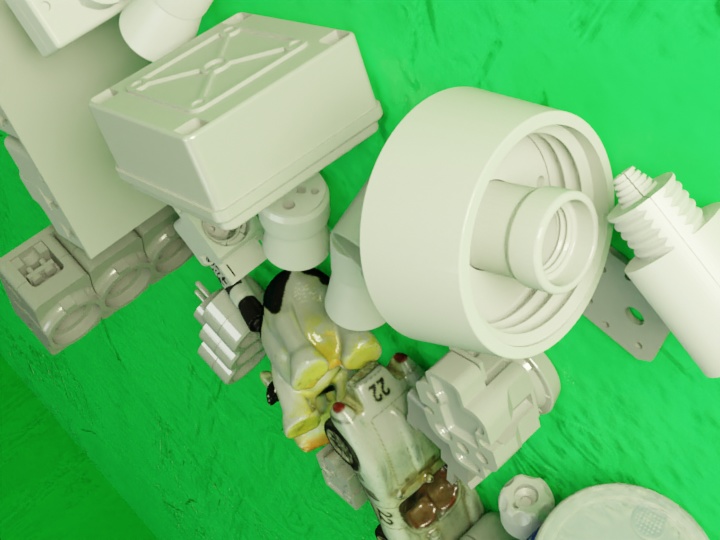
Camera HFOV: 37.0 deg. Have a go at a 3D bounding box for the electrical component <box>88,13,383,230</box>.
[{"bbox_3d":[-0.065,-0.081,0.553,0.109,0.109,0.056,24,143,47],"label":"electrical component"}]

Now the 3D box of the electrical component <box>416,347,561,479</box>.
[{"bbox_3d":[0.072,0.068,0.591,0.058,0.057,0.078,28,148,43],"label":"electrical component"}]

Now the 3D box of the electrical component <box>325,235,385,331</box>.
[{"bbox_3d":[0.000,0.000,0.645,0.044,0.044,0.065,38,149,28],"label":"electrical component"}]

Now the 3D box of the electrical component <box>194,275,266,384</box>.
[{"bbox_3d":[-0.113,0.040,0.896,0.073,0.052,0.138,47,157,10],"label":"electrical component"}]

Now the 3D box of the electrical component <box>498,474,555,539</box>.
[{"bbox_3d":[0.107,0.158,0.692,0.035,0.035,0.061,37,156,30],"label":"electrical component"}]

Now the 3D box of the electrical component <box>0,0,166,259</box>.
[{"bbox_3d":[-0.201,-0.117,0.752,0.060,0.105,0.186,25,146,46],"label":"electrical component"}]

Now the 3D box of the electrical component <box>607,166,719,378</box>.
[{"bbox_3d":[0.123,-0.005,0.405,0.081,0.043,0.043,52,157,-1],"label":"electrical component"}]

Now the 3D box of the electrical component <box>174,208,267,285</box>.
[{"bbox_3d":[-0.105,-0.032,0.788,0.081,0.042,0.064,55,158,-7],"label":"electrical component"}]

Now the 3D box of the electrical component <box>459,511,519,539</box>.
[{"bbox_3d":[0.099,0.219,0.766,0.054,0.059,0.095,34,152,34],"label":"electrical component"}]

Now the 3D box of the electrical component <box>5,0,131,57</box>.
[{"bbox_3d":[-0.152,-0.167,0.615,0.047,0.083,0.076,58,156,-18],"label":"electrical component"}]

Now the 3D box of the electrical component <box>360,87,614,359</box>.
[{"bbox_3d":[0.059,-0.016,0.430,0.060,0.108,0.108,17,140,44],"label":"electrical component"}]

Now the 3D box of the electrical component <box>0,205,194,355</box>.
[{"bbox_3d":[-0.207,-0.007,0.874,0.061,0.150,0.089,45,157,16],"label":"electrical component"}]

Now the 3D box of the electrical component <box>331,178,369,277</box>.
[{"bbox_3d":[0.035,-0.010,0.555,0.099,0.064,0.099,41,174,5],"label":"electrical component"}]

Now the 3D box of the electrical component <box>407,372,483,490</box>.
[{"bbox_3d":[0.063,0.093,0.668,0.064,0.042,0.081,43,156,27],"label":"electrical component"}]

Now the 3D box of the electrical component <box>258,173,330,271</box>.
[{"bbox_3d":[-0.040,-0.032,0.663,0.045,0.045,0.055,40,155,25],"label":"electrical component"}]

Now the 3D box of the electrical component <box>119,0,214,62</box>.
[{"bbox_3d":[-0.101,-0.149,0.592,0.044,0.044,0.065,50,138,1],"label":"electrical component"}]

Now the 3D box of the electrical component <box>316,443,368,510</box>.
[{"bbox_3d":[0.002,0.149,0.845,0.048,0.055,0.066,34,152,36],"label":"electrical component"}]
